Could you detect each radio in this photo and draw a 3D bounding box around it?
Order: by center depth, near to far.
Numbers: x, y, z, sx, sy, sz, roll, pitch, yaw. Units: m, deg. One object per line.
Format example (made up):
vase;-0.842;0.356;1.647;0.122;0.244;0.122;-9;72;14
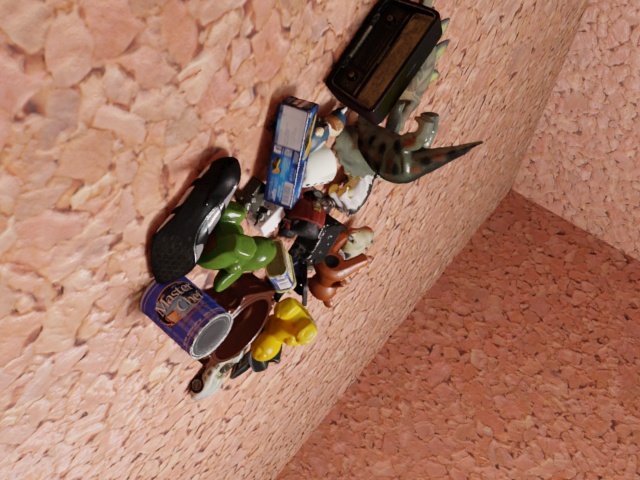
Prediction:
radio;0.123;-0.354;1.047;0.229;0.131;0.073;-55;158;1

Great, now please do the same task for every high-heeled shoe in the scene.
high-heeled shoe;-0.217;-0.037;0.935;0.248;0.086;0.145;-48;-164;33

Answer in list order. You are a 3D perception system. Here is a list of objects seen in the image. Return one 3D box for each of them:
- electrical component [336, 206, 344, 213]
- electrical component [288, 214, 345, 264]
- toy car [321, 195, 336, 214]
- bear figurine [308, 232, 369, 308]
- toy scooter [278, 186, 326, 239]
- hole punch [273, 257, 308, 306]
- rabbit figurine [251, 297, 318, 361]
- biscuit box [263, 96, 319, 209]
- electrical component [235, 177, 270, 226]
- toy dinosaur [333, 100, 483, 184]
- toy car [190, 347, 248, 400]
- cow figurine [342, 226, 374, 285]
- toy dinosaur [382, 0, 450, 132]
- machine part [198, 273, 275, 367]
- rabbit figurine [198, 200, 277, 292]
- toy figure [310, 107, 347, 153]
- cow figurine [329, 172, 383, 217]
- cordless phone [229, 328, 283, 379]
electrical component;0.068;-0.103;1.451;0.063;0.021;0.094;-49;159;-13
electrical component;-0.003;-0.004;1.276;0.115;0.058;0.134;-58;159;16
toy car;-0.003;-0.028;1.376;0.089;0.053;0.202;-43;154;-36
bear figurine;0.036;0.088;1.421;0.132;0.120;0.195;-36;159;-20
toy scooter;-0.034;-0.071;1.165;0.184;0.075;0.135;0;-112;68
hole punch;-0.073;0.100;1.389;0.142;0.092;0.116;88;4;-54
rabbit figurine;-0.104;0.226;1.339;0.173;0.122;0.162;-44;-172;-4
biscuit box;-0.056;-0.161;1.009;0.063;0.059;0.202;-58;164;-57
electrical component;-0.127;-0.076;1.055;0.078;0.045;0.102;-50;158;-8
toy dinosaur;0.159;-0.188;1.133;0.131;0.405;0.192;-6;120;-28
toy car;-0.255;0.323;1.360;0.201;0.056;0.073;-55;159;0
cow figurine;0.089;0.034;1.596;0.127;0.086;0.195;24;119;-33
toy dinosaur;0.211;-0.405;1.205;0.198;0.105;0.471;-54;168;-23
machine part;-0.202;0.180;1.222;0.201;0.087;0.201;-59;159;14
rabbit figurine;-0.157;0.028;1.014;0.159;0.121;0.170;-43;147;19
toy figure;0.002;-0.223;1.091;0.154;0.064;0.057;-36;133;-32
cow figurine;0.104;-0.139;1.333;0.167;0.068;0.098;-49;125;-16
cordless phone;-0.181;0.298;1.459;0.184;0.088;0.147;-41;-153;40
